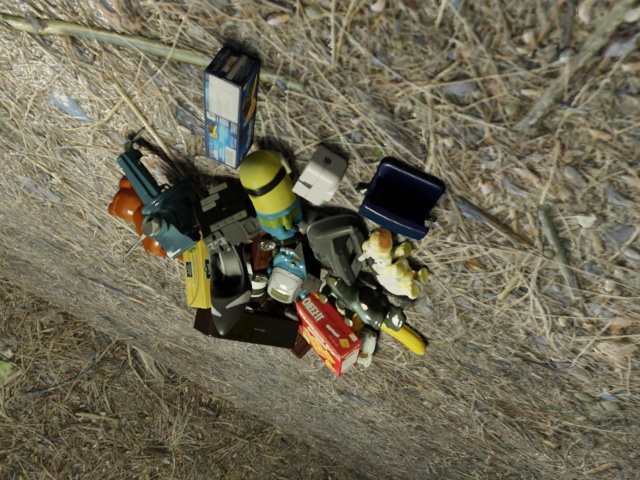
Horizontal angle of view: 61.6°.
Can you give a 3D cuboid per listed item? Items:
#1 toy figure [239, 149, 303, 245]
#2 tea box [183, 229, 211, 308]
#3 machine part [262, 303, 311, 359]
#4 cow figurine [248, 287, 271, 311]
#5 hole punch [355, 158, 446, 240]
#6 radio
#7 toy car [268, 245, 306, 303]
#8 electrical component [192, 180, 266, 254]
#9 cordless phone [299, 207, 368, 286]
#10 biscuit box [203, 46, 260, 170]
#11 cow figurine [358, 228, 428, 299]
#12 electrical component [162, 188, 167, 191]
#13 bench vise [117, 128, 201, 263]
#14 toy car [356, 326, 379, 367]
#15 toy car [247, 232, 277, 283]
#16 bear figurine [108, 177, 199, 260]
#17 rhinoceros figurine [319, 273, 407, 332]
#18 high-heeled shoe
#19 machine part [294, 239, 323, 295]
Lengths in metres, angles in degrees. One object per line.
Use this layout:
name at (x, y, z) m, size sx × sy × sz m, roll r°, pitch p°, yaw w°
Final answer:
toy figure at (-0.079, -0.070, 0.919) m, size 0.082 × 0.089 × 0.179 m, roll 6°, pitch 128°, yaw 23°
tea box at (-0.243, 0.058, 1.189) m, size 0.068 × 0.098 × 0.169 m, roll 1°, pitch 98°, yaw 40°
machine part at (-0.103, 0.250, 1.459) m, size 0.179 × 0.056 × 0.179 m, roll 40°, pitch 167°, yaw 11°
cow figurine at (-0.225, 0.111, 1.367) m, size 0.195 × 0.085 × 0.127 m, roll 24°, pitch 158°, yaw 10°
hole punch at (0.118, -0.047, 0.827) m, size 0.142 × 0.092 × 0.115 m, roll 22°, pitch 155°, yaw 2°
radio at (-0.176, 0.200, 1.276) m, size 0.229 × 0.073 × 0.131 m, roll 17°, pitch 174°, yaw -32°
toy car at (-0.066, 0.085, 1.175) m, size 0.109 × 0.103 × 0.161 m, roll 25°, pitch 153°, yaw 1°
electrical component at (-0.172, -0.050, 1.009) m, size 0.115 × 0.134 × 0.058 m, roll -22°, pitch 138°, yaw -2°
cordless phone at (-0.002, -0.003, 1.024) m, size 0.184 × 0.089 × 0.146 m, roll 23°, pitch 154°, yaw 31°
biscuit box at (-0.136, -0.192, 0.819) m, size 0.059 × 0.063 × 0.202 m, roll 25°, pitch 152°, yaw 2°
cow figurine at (0.120, 0.037, 0.984) m, size 0.098 × 0.068 × 0.167 m, roll 4°, pitch 144°, yaw 45°
electrical component at (-0.308, -0.071, 1.156) m, size 0.094 × 0.063 × 0.021 m, roll 34°, pitch 150°, yaw -12°
bench vise at (-0.318, -0.084, 1.037) m, size 0.129 × 0.223 × 0.240 m, roll -33°, pitch 95°, yaw 27°
toy car at (0.107, 0.272, 1.386) m, size 0.074 × 0.056 × 0.201 m, roll 20°, pitch 151°, yaw 12°
toy car at (-0.115, 0.011, 1.101) m, size 0.053 × 0.089 × 0.202 m, roll -1°, pitch 148°, yaw -15°
bear figurine at (-0.384, -0.050, 1.227) m, size 0.196 × 0.120 × 0.132 m, roll 42°, pitch -157°, yaw 26°
rhinoceros figurine at (0.089, 0.125, 1.111) m, size 0.190 × 0.112 × 0.073 m, roll 34°, pitch 121°, yaw 13°
high-heeled shoe at (-0.200, 0.056, 1.100) m, size 0.086 × 0.249 × 0.145 m, roll -8°, pitch 145°, yaw 13°
machine part at (-0.019, 0.049, 1.061) m, size 0.039 × 0.139 × 0.084 m, roll -34°, pitch 118°, yaw 19°
